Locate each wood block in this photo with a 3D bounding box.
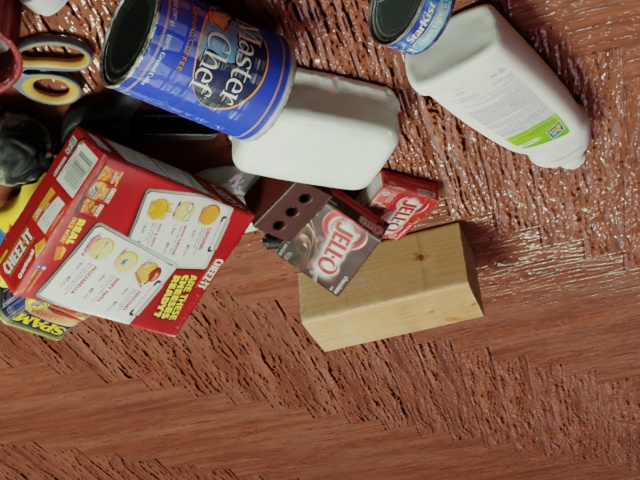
[{"bbox_3d":[0.085,0.059,1.302,0.206,0.091,0.090,-14,146,15],"label":"wood block"}]

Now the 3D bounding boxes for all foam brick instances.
[{"bbox_3d":[-0.035,-0.046,1.141,0.052,0.051,0.078,24,122,-37],"label":"foam brick"}]

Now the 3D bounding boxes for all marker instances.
[{"bbox_3d":[-0.008,0.002,1.266,0.121,0.020,0.020,-1,147,-6],"label":"marker"}]

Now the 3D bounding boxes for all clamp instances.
[{"bbox_3d":[-0.184,-0.112,1.050,0.172,0.039,0.120,-21,139,31],"label":"clamp"}]

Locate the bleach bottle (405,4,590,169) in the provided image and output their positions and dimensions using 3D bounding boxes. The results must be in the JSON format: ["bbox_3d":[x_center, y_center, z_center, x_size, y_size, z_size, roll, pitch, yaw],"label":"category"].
[{"bbox_3d":[0.191,-0.130,1.049,0.103,0.068,0.250,-23,146,28],"label":"bleach bottle"}]

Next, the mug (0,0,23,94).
[{"bbox_3d":[-0.290,-0.173,0.899,0.093,0.081,0.117,-9,147,7],"label":"mug"}]

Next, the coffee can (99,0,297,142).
[{"bbox_3d":[-0.106,-0.156,0.930,0.140,0.103,0.103,20,140,-33],"label":"coffee can"}]

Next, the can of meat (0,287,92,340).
[{"bbox_3d":[-0.328,0.072,1.301,0.084,0.057,0.102,-32,139,31],"label":"can of meat"}]

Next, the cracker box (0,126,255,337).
[{"bbox_3d":[-0.193,-0.003,1.071,0.213,0.072,0.164,22,107,-49],"label":"cracker box"}]

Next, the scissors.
[{"bbox_3d":[-0.308,-0.155,0.986,0.201,0.016,0.096,-4,147,0],"label":"scissors"}]

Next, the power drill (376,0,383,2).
[{"bbox_3d":[-0.014,-0.258,0.829,0.187,0.057,0.185,5,149,-10],"label":"power drill"}]

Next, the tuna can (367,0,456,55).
[{"bbox_3d":[0.077,-0.201,0.900,0.033,0.086,0.086,13,143,-29],"label":"tuna can"}]

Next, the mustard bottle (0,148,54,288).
[{"bbox_3d":[-0.298,-0.011,1.138,0.096,0.058,0.192,33,125,-17],"label":"mustard bottle"}]

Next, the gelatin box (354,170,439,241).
[{"bbox_3d":[0.080,-0.038,1.206,0.073,0.030,0.089,13,144,-26],"label":"gelatin box"}]

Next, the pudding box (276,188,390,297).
[{"bbox_3d":[0.013,-0.001,1.203,0.090,0.039,0.114,35,135,1],"label":"pudding box"}]
